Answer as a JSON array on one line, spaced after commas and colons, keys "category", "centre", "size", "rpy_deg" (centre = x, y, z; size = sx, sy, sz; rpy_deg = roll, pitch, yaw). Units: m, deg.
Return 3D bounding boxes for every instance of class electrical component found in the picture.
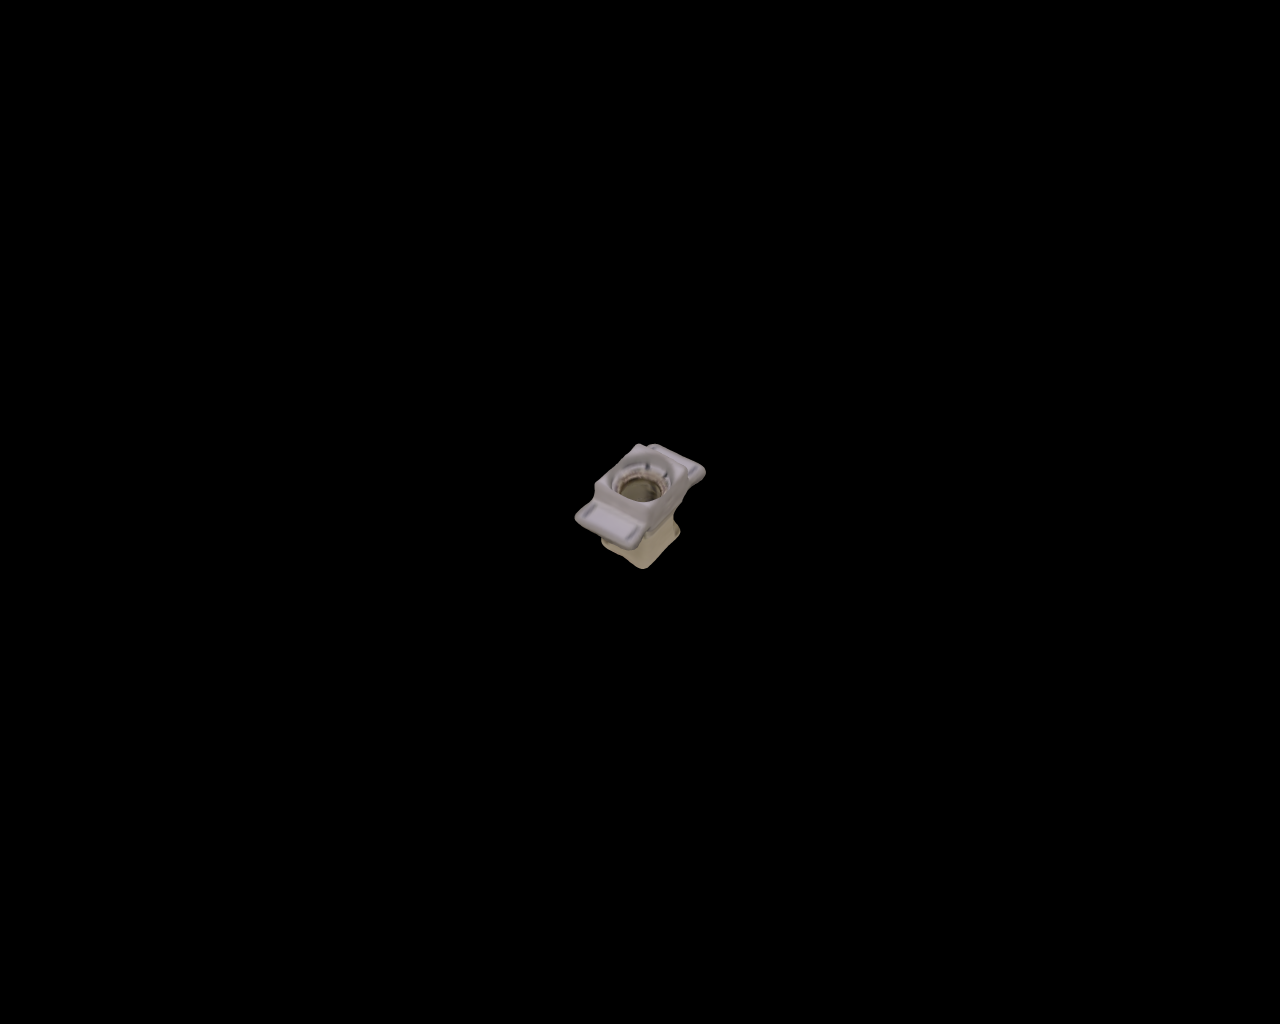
[{"category": "electrical component", "centre": [0.001, -0.003, 0.650], "size": [0.042, 0.063, 0.081], "rpy_deg": [30, 54, 24]}]
